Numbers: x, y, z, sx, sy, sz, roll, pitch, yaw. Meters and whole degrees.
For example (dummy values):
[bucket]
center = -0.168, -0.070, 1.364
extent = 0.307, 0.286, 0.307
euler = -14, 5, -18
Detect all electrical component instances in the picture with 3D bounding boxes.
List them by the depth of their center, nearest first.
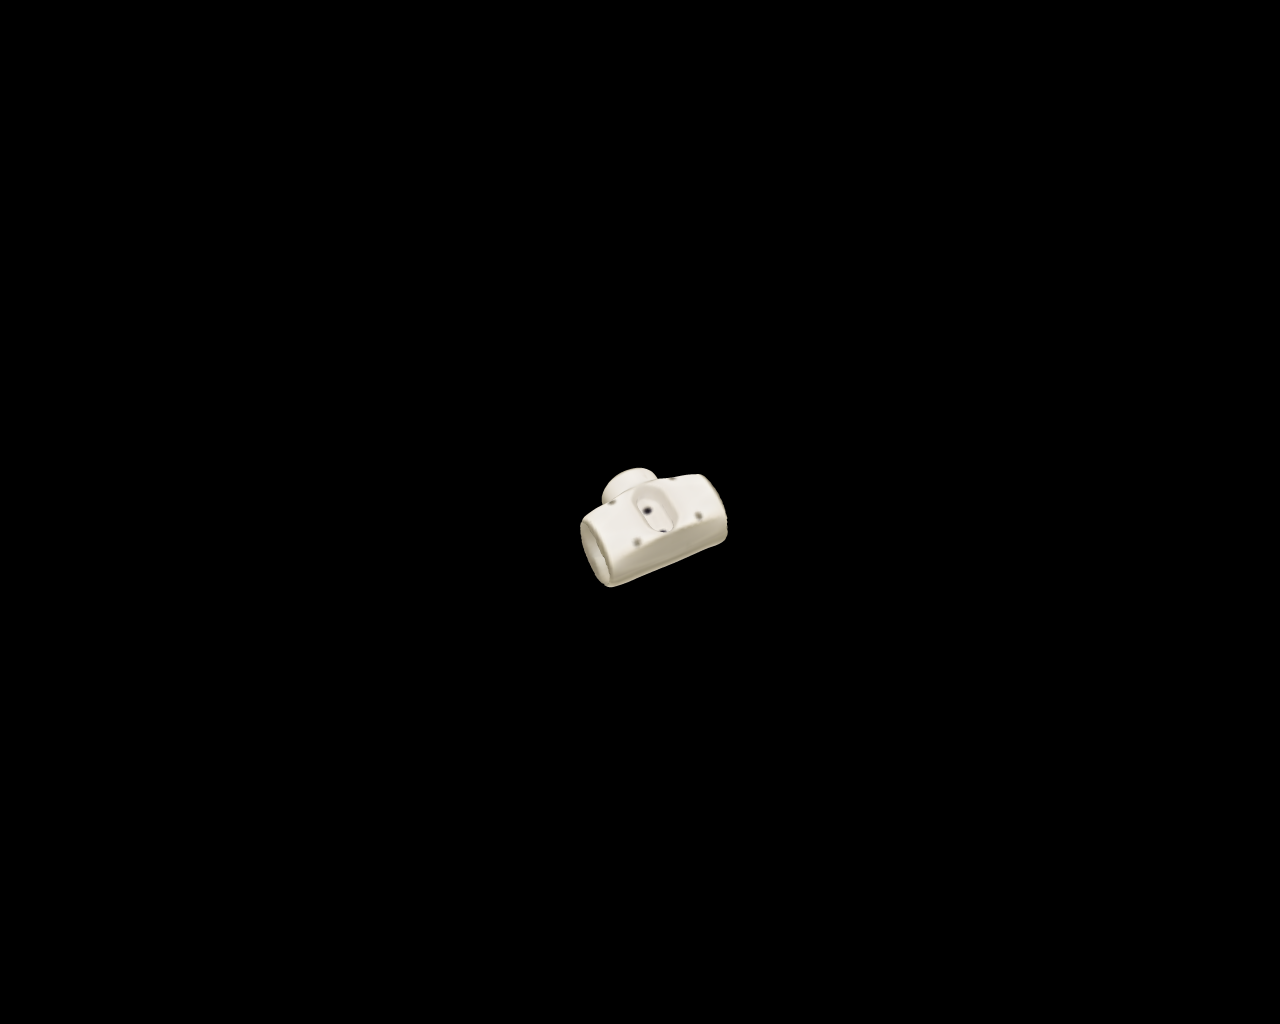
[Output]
[electrical component]
center = 0.001, -0.003, 0.650
extent = 0.077, 0.079, 0.043
euler = -21, -34, -15
